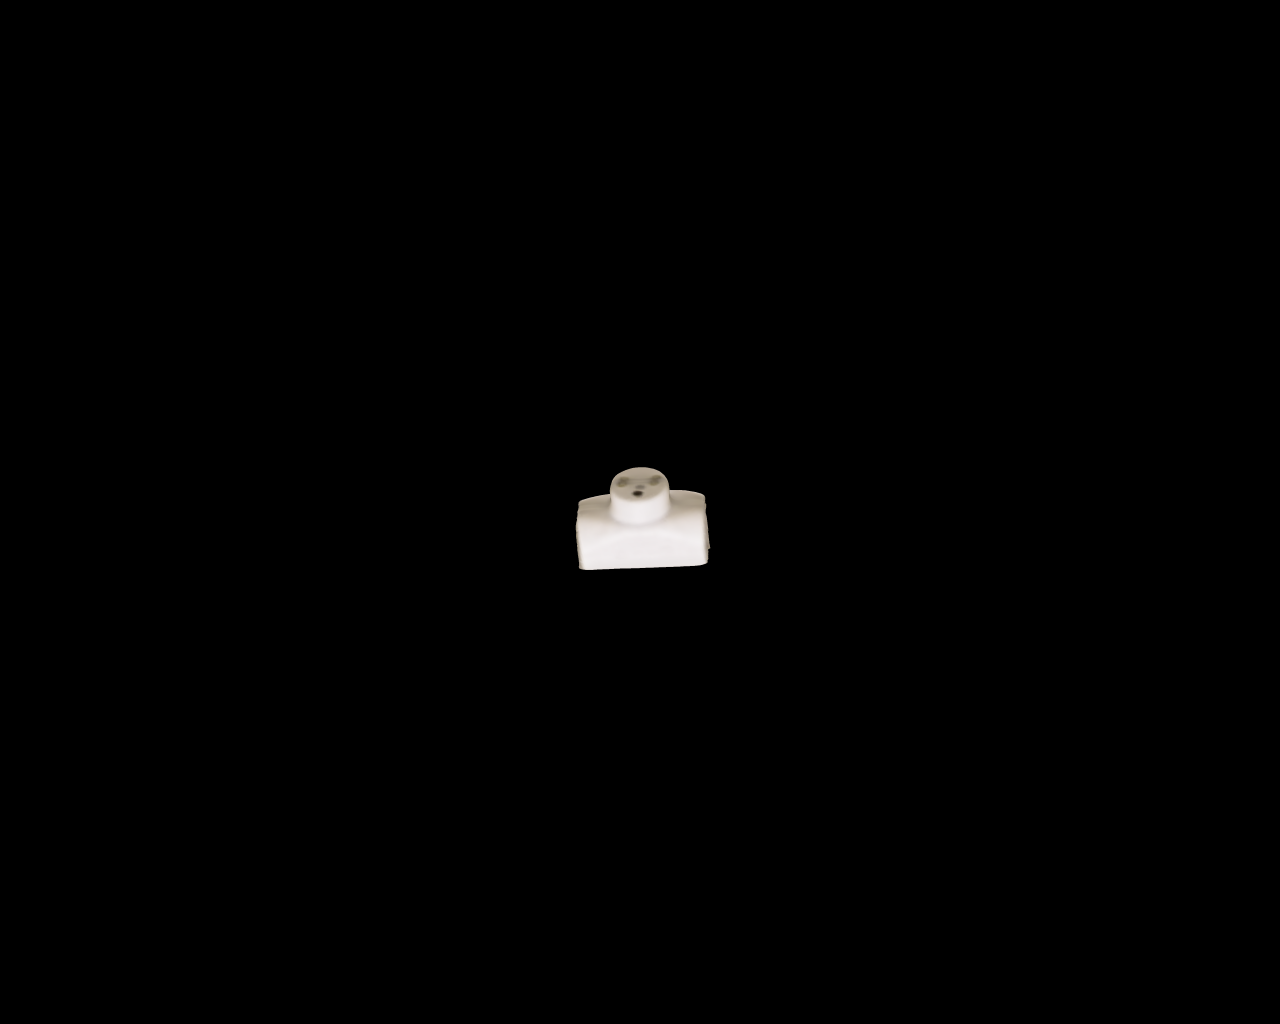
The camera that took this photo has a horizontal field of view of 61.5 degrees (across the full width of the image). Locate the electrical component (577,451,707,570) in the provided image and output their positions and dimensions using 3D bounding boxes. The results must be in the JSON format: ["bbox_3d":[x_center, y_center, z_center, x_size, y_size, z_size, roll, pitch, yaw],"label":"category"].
[{"bbox_3d":[0.001,-0.003,0.650,0.077,0.079,0.044,-3,35,2],"label":"electrical component"}]
